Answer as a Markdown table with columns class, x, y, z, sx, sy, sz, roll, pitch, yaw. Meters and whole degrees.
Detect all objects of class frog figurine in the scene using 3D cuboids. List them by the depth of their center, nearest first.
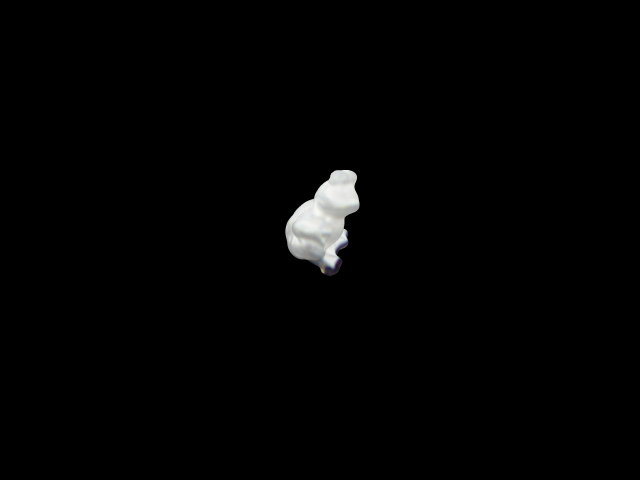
| class | x | y | z | sx | sy | sz | roll | pitch | yaw |
| --- | --- | --- | --- | --- | --- | --- | --- | --- | --- |
| frog figurine | 0.003 | -0.043 | 0.850 | 0.123 | 0.156 | 0.140 | 21 | 42 | 26 |
